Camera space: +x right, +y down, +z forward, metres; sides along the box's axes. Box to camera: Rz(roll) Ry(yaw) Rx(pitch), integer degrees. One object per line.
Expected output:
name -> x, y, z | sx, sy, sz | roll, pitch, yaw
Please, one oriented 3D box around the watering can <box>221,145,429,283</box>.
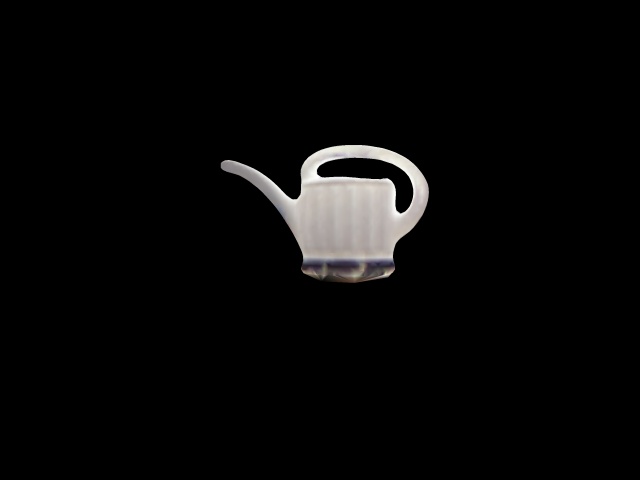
watering can -> 0.003, -0.043, 0.850 | 0.347, 0.225, 0.104 | 0, -2, 11
